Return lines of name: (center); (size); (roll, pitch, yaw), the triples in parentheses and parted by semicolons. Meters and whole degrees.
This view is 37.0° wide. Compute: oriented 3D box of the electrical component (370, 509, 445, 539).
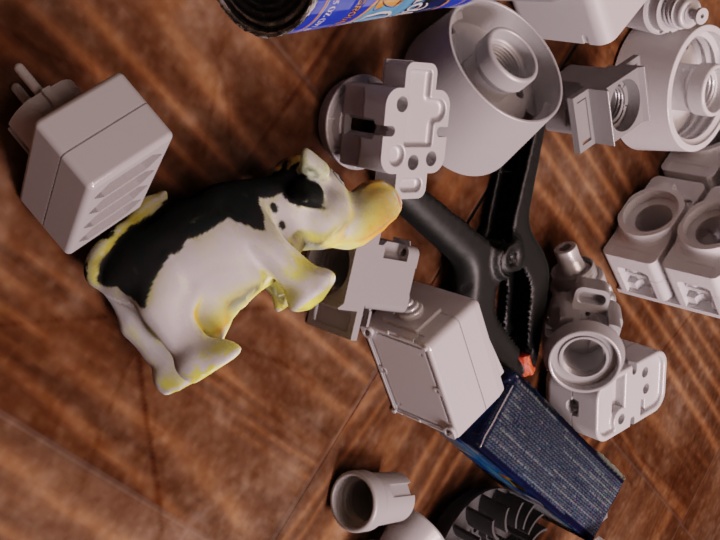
electrical component: (0.026, 0.198, 0.743); (0.055, 0.045, 0.045); (-44, 129, -25)

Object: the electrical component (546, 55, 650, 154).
electrical component: (0.167, -0.120, 0.770); (0.081, 0.064, 0.042); (-34, 123, -33)

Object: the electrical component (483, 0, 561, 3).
electrical component: (0.082, -0.200, 0.630); (0.057, 0.113, 0.078); (-28, 120, -39)

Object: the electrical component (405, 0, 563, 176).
electrical component: (0.077, -0.117, 0.677); (0.099, 0.064, 0.099); (17, 57, -28)

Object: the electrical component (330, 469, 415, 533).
electrical component: (0.009, 0.153, 0.718); (0.046, 0.040, 0.040); (8, 97, -50)

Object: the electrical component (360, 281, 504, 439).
electrical component: (0.049, 0.051, 0.709); (0.061, 0.062, 0.096); (-40, 127, -29)

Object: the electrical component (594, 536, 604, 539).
electrical component: (0.156, 0.306, 0.854); (0.105, 0.060, 0.186); (-29, 142, -36)

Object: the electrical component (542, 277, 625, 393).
electrical component: (0.163, 0.053, 0.787); (0.057, 0.058, 0.078); (-73, 173, -62)

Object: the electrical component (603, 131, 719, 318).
electrical component: (0.294, -0.058, 0.882); (0.186, 0.105, 0.060); (-52, 132, -20)

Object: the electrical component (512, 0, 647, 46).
electrical component: (0.157, -0.211, 0.724); (0.113, 0.078, 0.057); (-50, 134, -21)

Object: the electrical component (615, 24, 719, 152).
electrical component: (0.254, -0.144, 0.849); (0.108, 0.060, 0.108); (-15, 112, -41)

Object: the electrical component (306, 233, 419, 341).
electrical component: (0.000, 0.000, 0.661); (0.064, 0.042, 0.081); (8, 97, -46)

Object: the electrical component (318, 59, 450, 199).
electrical component: (0.013, -0.085, 0.636); (0.058, 0.057, 0.078); (-6, 106, -43)

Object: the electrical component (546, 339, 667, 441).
electrical component: (0.194, 0.092, 0.864); (0.095, 0.059, 0.053); (-19, 115, -39)

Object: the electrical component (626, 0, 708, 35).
electrical component: (0.226, -0.195, 0.799); (0.040, 0.078, 0.040); (-13, 117, -26)

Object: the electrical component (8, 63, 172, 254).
electrical component: (-0.135, -0.061, 0.495); (0.047, 0.083, 0.075); (-39, 88, -29)

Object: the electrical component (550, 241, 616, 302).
electrical component: (0.166, 0.008, 0.823); (0.048, 0.048, 0.062); (-40, 120, -29)
